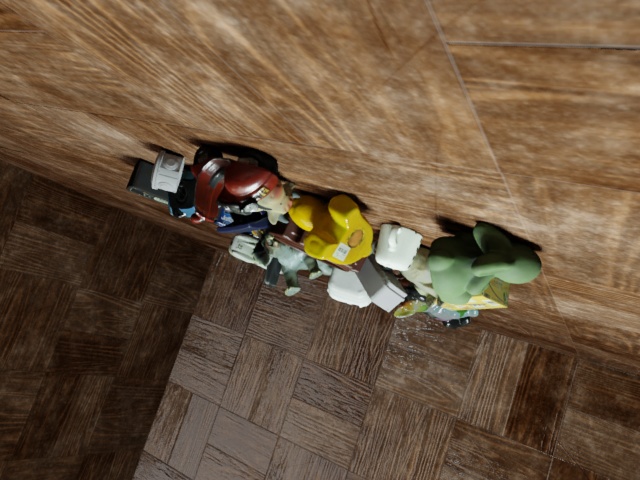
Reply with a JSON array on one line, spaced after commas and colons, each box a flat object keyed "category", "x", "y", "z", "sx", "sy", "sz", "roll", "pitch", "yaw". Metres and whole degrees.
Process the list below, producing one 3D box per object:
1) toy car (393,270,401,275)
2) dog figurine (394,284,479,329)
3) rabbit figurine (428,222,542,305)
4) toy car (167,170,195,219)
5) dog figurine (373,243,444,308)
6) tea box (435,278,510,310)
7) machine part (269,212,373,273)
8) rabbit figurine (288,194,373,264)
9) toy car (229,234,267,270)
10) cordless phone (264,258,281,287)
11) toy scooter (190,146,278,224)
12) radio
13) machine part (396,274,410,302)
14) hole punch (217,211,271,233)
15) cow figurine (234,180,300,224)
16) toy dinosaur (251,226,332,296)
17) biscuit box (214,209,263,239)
[{"category": "toy car", "x": 0.216, "y": 0.066, "z": 1.386, "sx": 0.202, "sy": 0.053, "sz": 0.089, "roll": 15, "pitch": 174, "yaw": 21}, {"category": "dog figurine", "x": 0.294, "y": 0.170, "z": 1.433, "sx": 0.219, "sy": 0.108, "sz": 0.191, "roll": 0, "pitch": 153, "yaw": -6}, {"category": "rabbit figurine", "x": 0.270, "y": 0.028, "z": 0.877, "sx": 0.170, "sy": 0.121, "sz": 0.159, "roll": -4, "pitch": 157, "yaw": 21}, {"category": "toy car", "x": -0.260, "y": -0.105, "z": 1.183, "sx": 0.162, "sy": 0.109, "sz": 0.103, "roll": -2, "pitch": -176, "yaw": 39}, {"category": "dog figurine", "x": 0.206, "y": 0.052, "z": 1.206, "sx": 0.190, "sy": 0.121, "sz": 0.172, "roll": 33, "pitch": 169, "yaw": 1}, {"category": "tea box", "x": 0.347, "y": 0.120, "z": 1.267, "sx": 0.098, "sy": 0.068, "sz": 0.170, "roll": 24, "pitch": 159, "yaw": -33}, {"category": "machine part", "x": -0.002, "y": -0.004, "z": 1.188, "sx": 0.201, "sy": 0.087, "sz": 0.201, "roll": 26, "pitch": 177, "yaw": -19}, {"category": "rabbit figurine", "x": 0.018, "y": -0.036, "z": 1.015, "sx": 0.173, "sy": 0.121, "sz": 0.162, "roll": 30, "pitch": -170, "yaw": 37}, {"category": "toy car", "x": -0.176, "y": 0.041, "z": 1.581, "sx": 0.201, "sy": 0.073, "sz": 0.056, "roll": 24, "pitch": 169, "yaw": -33}, {"category": "cordless phone", "x": -0.094, "y": 0.052, "z": 1.527, "sx": 0.089, "sy": 0.184, "sz": 0.146, "roll": 9, "pitch": 168, "yaw": 29}, {"category": "toy scooter", "x": -0.156, "y": -0.084, "z": 0.891, "sx": 0.184, "sy": 0.135, "sz": 0.075, "roll": 12, "pitch": 168, "yaw": 33}, {"category": "radio", "x": -0.367, "y": -0.121, "z": 1.360, "sx": 0.229, "sy": 0.073, "sz": 0.131, "roll": 23, "pitch": 171, "yaw": -27}, {"category": "machine part", "x": 0.216, "y": 0.121, "z": 1.512, "sx": 0.179, "sy": 0.056, "sz": 0.179, "roll": 3, "pitch": 151, "yaw": 2}, {"category": "hole punch", "x": -0.167, "y": -0.052, "z": 1.245, "sx": 0.142, "sy": 0.092, "sz": 0.115, "roll": -10, "pitch": 159, "yaw": 34}, {"category": "cow figurine", "x": -0.123, "y": -0.084, "z": 1.006, "sx": 0.127, "sy": 0.085, "sz": 0.195, "roll": 29, "pitch": 166, "yaw": -24}, {"category": "toy dinosaur", "x": -0.026, "y": 0.031, "z": 1.433, "sx": 0.131, "sy": 0.192, "sz": 0.404, "roll": -42, "pitch": 156, "yaw": 31}, {"category": "biscuit box", "x": -0.207, "y": -0.043, "z": 1.580, "sx": 0.202, "sy": 0.062, "sz": 0.059, "roll": 21, "pitch": 171, "yaw": -19}]
